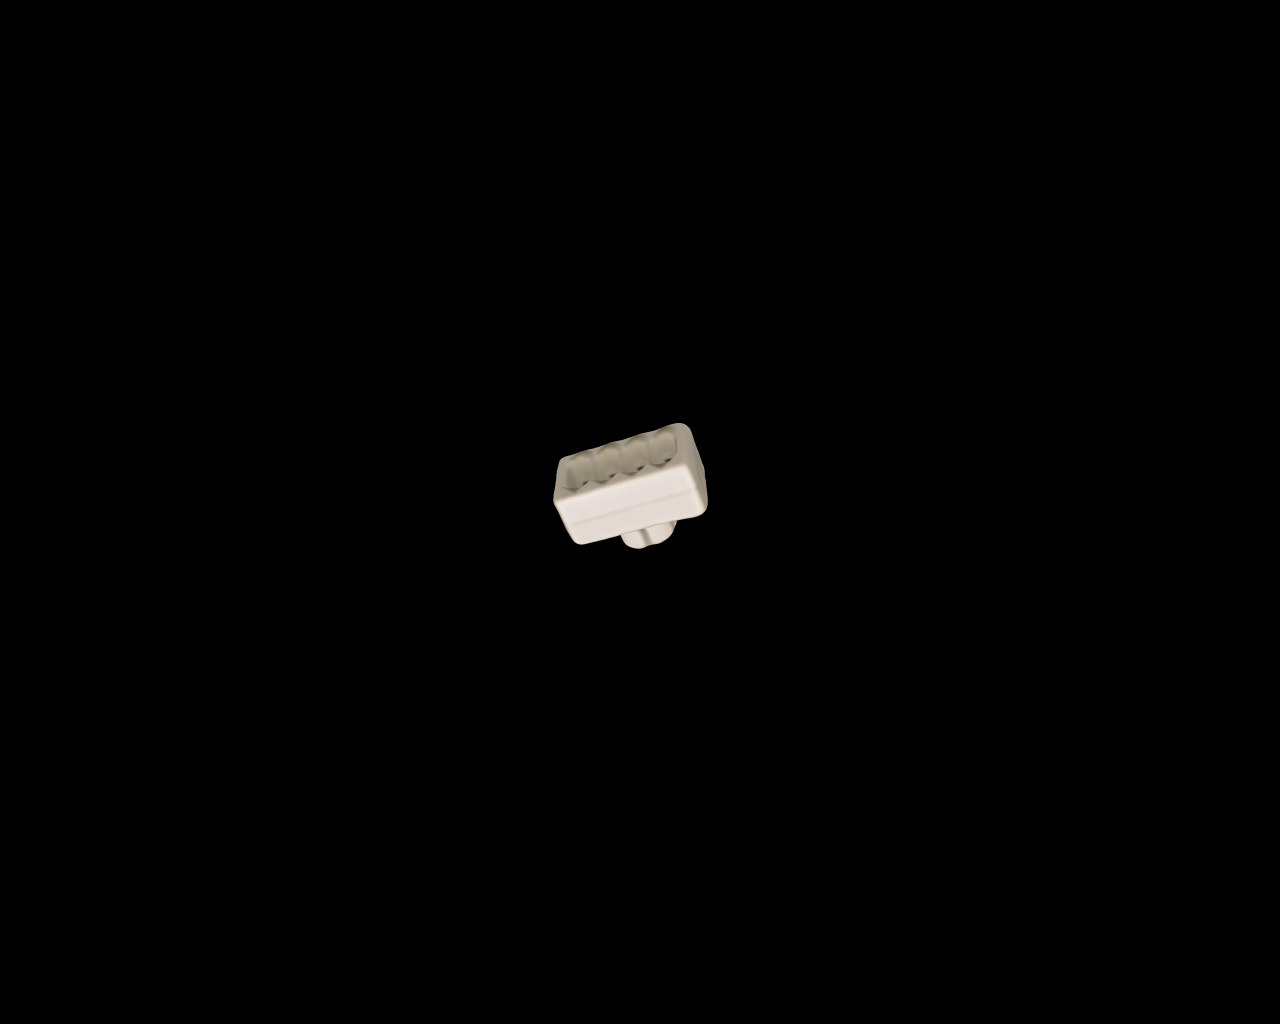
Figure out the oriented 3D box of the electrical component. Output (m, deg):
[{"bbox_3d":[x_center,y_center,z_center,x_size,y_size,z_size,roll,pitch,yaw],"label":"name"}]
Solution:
[{"bbox_3d":[0.001,-0.003,0.650,0.083,0.075,0.047,-15,36,11],"label":"electrical component"}]
